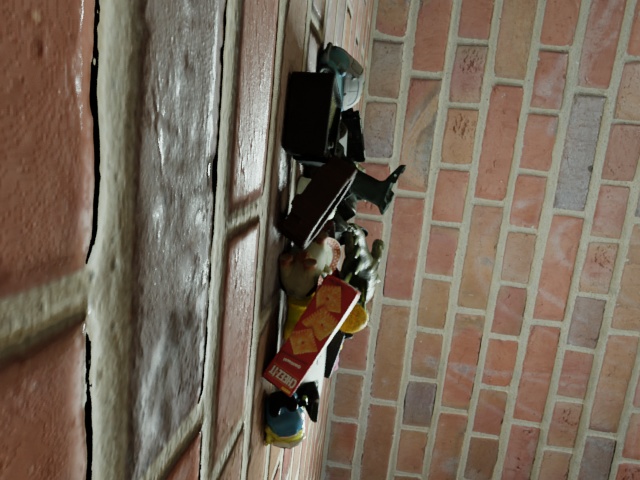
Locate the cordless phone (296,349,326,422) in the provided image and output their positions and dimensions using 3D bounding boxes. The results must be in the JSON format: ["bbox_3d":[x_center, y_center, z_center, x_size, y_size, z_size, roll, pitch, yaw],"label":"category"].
[{"bbox_3d":[-0.022,0.290,1.124,0.184,0.089,0.146,-167,-95,-81],"label":"cordless phone"}]

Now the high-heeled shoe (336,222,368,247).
[{"bbox_3d":[0.063,-0.008,1.508,0.249,0.145,0.086,-64,159,-78],"label":"high-heeled shoe"}]

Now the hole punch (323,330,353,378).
[{"bbox_3d":[-0.007,0.249,1.255,0.092,0.142,0.115,-46,154,-74],"label":"hole punch"}]

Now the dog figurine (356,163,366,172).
[{"bbox_3d":[0.042,-0.144,1.462,0.172,0.121,0.190,62,33,-9],"label":"dog figurine"}]

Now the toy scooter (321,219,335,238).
[{"bbox_3d":[-0.003,-0.004,1.235,0.135,0.075,0.183,-61,154,-73],"label":"toy scooter"}]

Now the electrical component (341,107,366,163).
[{"bbox_3d":[0.077,-0.256,1.315,0.115,0.058,0.134,-67,149,-78],"label":"electrical component"}]

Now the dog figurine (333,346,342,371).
[{"bbox_3d":[-0.003,0.277,1.427,0.219,0.109,0.191,74,25,-69],"label":"dog figurine"}]

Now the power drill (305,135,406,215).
[{"bbox_3d":[0.067,-0.153,1.101,0.086,0.207,0.231,-59,168,-61],"label":"power drill"}]

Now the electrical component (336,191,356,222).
[{"bbox_3d":[0.041,-0.103,1.203,0.119,0.075,0.048,51,30,-8],"label":"electrical component"}]

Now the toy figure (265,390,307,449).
[{"bbox_3d":[-0.063,0.335,1.024,0.180,0.082,0.089,87,14,-48],"label":"toy figure"}]

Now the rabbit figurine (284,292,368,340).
[{"bbox_3d":[0.018,0.167,1.160,0.162,0.173,0.122,39,54,-78],"label":"rabbit figurine"}]

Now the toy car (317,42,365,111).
[{"bbox_3d":[0.047,-0.343,1.179,0.109,0.103,0.161,-74,167,-53],"label":"toy car"}]

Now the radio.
[{"bbox_3d":[-0.007,-0.202,0.943,0.229,0.073,0.131,-10,107,-83],"label":"radio"}]

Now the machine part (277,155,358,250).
[{"bbox_3d":[-0.003,-0.065,0.931,0.179,0.056,0.179,-54,176,-5],"label":"machine part"}]

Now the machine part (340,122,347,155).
[{"bbox_3d":[0.022,-0.191,1.236,0.243,0.079,0.079,91,8,-53],"label":"machine part"}]

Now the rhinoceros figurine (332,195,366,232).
[{"bbox_3d":[0.053,-0.106,1.351,0.073,0.112,0.190,36,40,-36],"label":"rhinoceros figurine"}]

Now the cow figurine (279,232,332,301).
[{"bbox_3d":[-0.023,0.046,1.040,0.195,0.086,0.127,-66,165,-60],"label":"cow figurine"}]

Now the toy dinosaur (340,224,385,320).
[{"bbox_3d":[0.096,0.081,1.315,0.470,0.105,0.198,78,21,-49],"label":"toy dinosaur"}]
